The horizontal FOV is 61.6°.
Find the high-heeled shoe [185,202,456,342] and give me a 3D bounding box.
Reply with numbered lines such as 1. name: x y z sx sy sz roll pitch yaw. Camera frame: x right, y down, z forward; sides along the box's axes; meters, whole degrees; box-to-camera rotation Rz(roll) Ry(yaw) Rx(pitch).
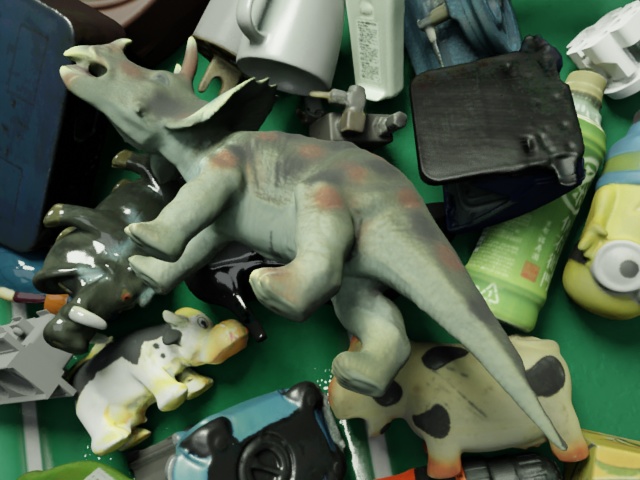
1. high-heeled shoe: -0.001 -0.001 0.493 0.249 0.086 0.145 -26 48 -13

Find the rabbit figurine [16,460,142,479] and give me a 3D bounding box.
1. rabbit figurine: -0.197 0.278 0.436 0.159 0.121 0.170 2 116 31

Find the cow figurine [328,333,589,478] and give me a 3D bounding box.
1. cow figurine: 0.102 0.119 0.441 0.195 0.085 0.127 -9 88 9

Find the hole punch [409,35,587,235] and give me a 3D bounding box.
1. hole punch: 0.136 -0.074 0.418 0.116 0.092 0.142 -9 57 17

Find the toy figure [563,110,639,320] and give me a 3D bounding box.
1. toy figure: 0.261 -0.021 0.438 0.082 0.089 0.180 18 77 22

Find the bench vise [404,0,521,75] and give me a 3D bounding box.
1. bench vise: 0.136 -0.241 0.442 0.241 0.129 0.223 -18 88 35

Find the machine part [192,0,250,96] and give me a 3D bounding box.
1. machine part: -0.051 -0.241 0.508 0.079 0.079 0.243 27 89 10

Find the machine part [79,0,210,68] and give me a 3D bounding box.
1. machine part: -0.196 -0.293 0.531 0.201 0.087 0.201 -42 79 0

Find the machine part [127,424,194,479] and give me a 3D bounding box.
1. machine part: -0.119 0.243 0.481 0.084 0.039 0.139 -23 79 0

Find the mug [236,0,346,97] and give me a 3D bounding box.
1. mug: -0.026 -0.188 0.445 0.081 0.109 0.107 12 85 38

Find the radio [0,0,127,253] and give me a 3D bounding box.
1. radio: -0.266 -0.110 0.485 0.131 0.073 0.229 27 113 9

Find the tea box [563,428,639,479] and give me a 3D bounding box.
1. tea box: 0.282 0.215 0.412 0.170 0.068 0.098 8 84 8

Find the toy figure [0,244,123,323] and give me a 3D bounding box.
1. toy figure: -0.251 0.042 0.513 0.155 0.057 0.064 24 82 9

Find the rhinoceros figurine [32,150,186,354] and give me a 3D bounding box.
1. rhinoceros figurine: -0.179 0.009 0.474 0.112 0.073 0.190 31 56 -6

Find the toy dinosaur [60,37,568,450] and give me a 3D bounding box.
1. toy dinosaur: -0.010 -0.023 0.391 0.405 0.131 0.192 24 64 17

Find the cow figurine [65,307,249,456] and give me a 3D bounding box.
1. cow figurine: -0.148 0.109 0.488 0.167 0.068 0.098 -39 74 2

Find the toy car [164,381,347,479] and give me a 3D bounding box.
1. toy car: -0.061 0.183 0.442 0.103 0.161 0.109 -24 89 46

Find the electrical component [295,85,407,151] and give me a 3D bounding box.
1. electrical component: 0.021 -0.104 0.476 0.078 0.102 0.045 -6 90 -15
